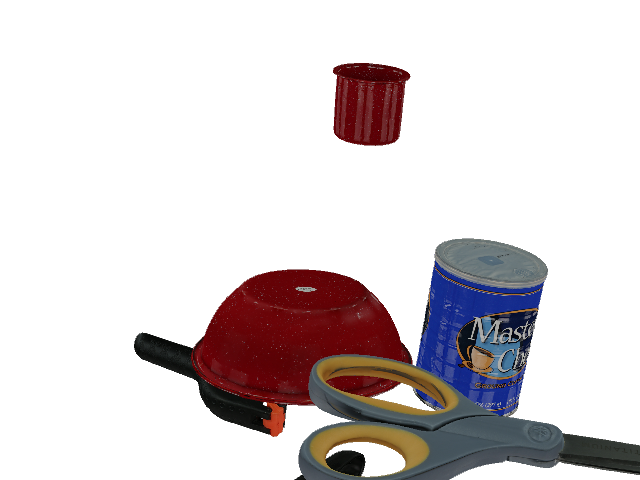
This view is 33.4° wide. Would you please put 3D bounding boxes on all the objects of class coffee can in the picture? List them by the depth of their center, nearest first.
[{"bbox_3d":[0.146,0.081,0.992,0.103,0.140,0.103,7,20,-3],"label":"coffee can"}]

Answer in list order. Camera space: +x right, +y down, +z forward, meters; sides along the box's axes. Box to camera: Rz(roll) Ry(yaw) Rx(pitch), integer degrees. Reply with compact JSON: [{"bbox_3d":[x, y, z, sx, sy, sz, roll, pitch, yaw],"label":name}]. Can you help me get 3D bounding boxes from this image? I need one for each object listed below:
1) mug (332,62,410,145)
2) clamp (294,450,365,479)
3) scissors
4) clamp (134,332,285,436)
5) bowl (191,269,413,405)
[{"bbox_3d":[0.065,-0.167,1.298,0.093,0.081,0.117,18,26,30],"label":"mug"},{"bbox_3d":[-0.055,0.189,0.636,0.210,0.036,0.164,-4,29,1],"label":"clamp"},{"bbox_3d":[0.079,0.095,0.448,0.202,0.016,0.096,16,34,23],"label":"scissors"},{"bbox_3d":[-0.075,0.110,0.965,0.120,0.039,0.172,-31,48,-30],"label":"clamp"},{"bbox_3d":[-0.012,0.060,0.769,0.162,0.055,0.162,2,16,-1],"label":"bowl"}]
